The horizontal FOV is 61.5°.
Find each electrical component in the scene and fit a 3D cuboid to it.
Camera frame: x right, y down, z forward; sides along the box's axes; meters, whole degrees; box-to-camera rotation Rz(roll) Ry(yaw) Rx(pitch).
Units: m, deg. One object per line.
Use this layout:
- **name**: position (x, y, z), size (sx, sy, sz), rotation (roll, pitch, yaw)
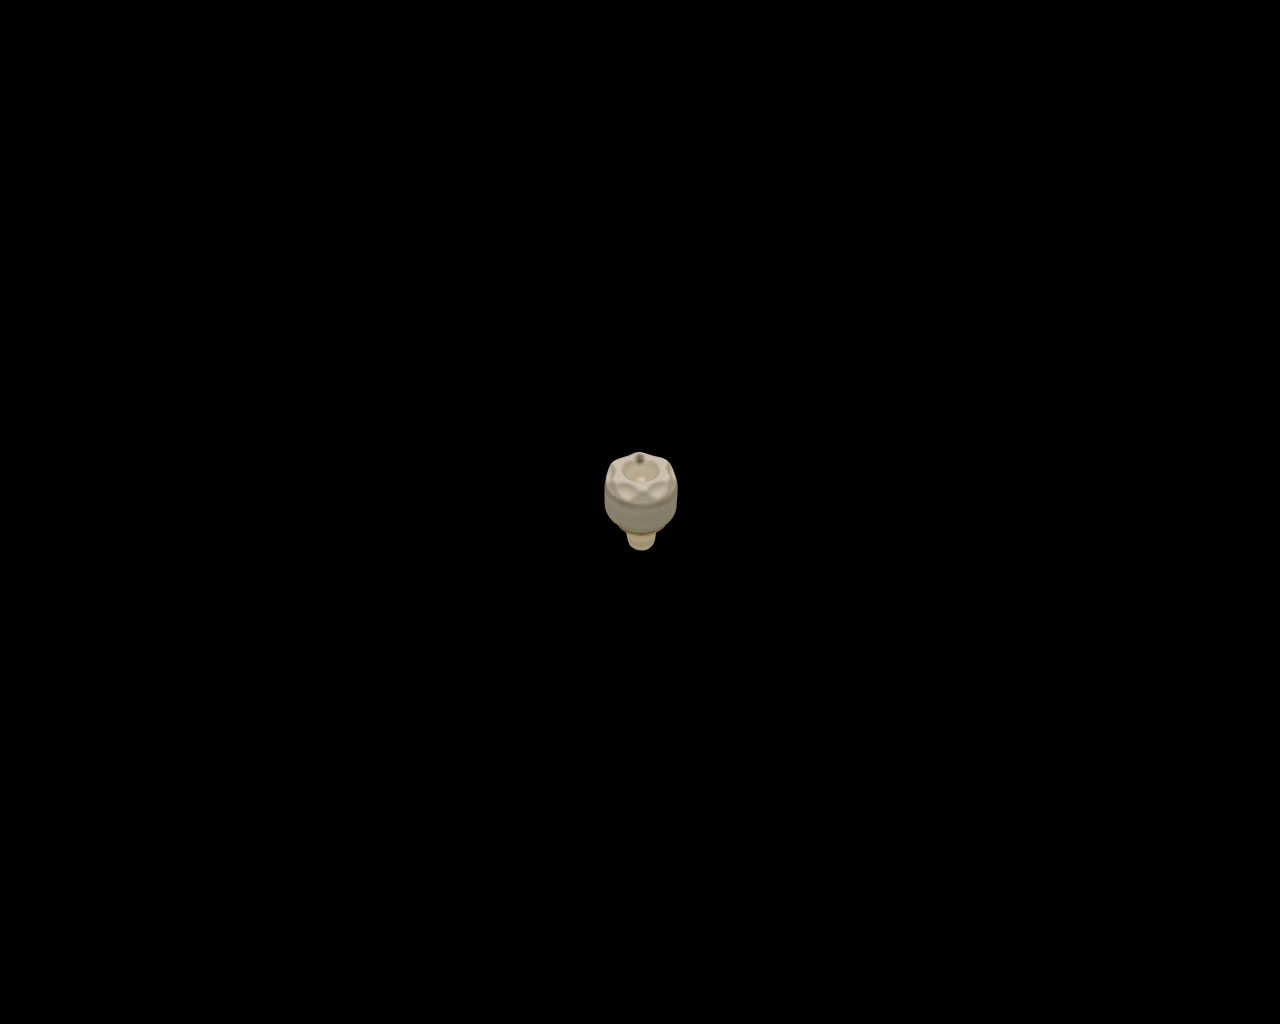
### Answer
- **electrical component**: position (0.001, -0.003, 0.650), size (0.043, 0.062, 0.043), rotation (0, 40, 0)
